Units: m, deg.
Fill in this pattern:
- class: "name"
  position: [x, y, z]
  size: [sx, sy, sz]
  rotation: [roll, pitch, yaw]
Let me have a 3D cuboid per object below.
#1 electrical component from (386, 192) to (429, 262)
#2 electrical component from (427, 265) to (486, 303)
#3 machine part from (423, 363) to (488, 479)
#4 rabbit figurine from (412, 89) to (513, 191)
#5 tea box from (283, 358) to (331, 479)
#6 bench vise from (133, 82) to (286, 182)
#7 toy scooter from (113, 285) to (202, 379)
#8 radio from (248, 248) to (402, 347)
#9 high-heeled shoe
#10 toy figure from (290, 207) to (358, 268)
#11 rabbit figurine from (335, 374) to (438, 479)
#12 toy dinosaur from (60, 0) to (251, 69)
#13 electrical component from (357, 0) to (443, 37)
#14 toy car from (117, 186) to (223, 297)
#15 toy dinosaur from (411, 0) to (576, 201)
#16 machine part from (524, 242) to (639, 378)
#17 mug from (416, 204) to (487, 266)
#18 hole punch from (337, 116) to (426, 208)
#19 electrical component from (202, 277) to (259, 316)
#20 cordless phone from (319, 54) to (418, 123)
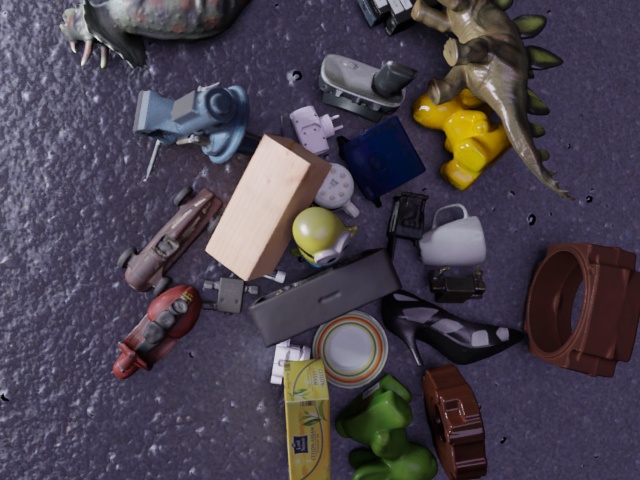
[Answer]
- class: "electrical component"
  position: [0.143, -0.019, 0.907]
  size: [0.048, 0.075, 0.119]
  rotation: [9, 84, -5]
- class: "electrical component"
  position: [0.234, 0.075, 0.917]
  size: [0.102, 0.078, 0.045]
  rotation: [-1, 66, -1]
- class: "machine part"
  position: [0.211, 0.292, 0.862]
  size: [0.056, 0.179, 0.179]
  rotation: [-10, 91, -2]
- class: "rabbit figurine"
  position: [0.240, -0.197, 0.903]
  size: [0.173, 0.121, 0.162]
  rotation: [42, 82, 15]
- class: "tea box"
  position: [-0.020, 0.284, 0.847]
  size: [0.068, 0.098, 0.169]
  rotation: [-3, 117, -6]
- class: "bench vise"
  position: [-0.158, -0.168, 0.845]
  size: [0.240, 0.224, 0.129]
  rotation: [12, 70, -37]
- class: "toy scooter"
  position: [-0.259, 0.148, 0.834]
  size: [0.075, 0.135, 0.184]
  rotation: [42, 84, -3]
- class: "radio"
  position: [0.005, 0.087, 0.863]
  size: [0.230, 0.131, 0.073]
  rotation: [-22, 91, -5]
- class: "high-heeled shoe"
  position: [0.227, 0.138, 0.932]
  size: [0.249, 0.086, 0.145]
  rotation: [-5, 59, -23]
- class: "toy figure"
  position: [-0.004, 0.000, 0.839]
  size: [0.089, 0.180, 0.082]
  rotation: [26, 85, -3]
- class: "rabbit figurine"
  position: [0.115, 0.338, 0.877]
  size: [0.159, 0.121, 0.170]
  rotation: [-38, 91, 2]
- class: "toy dinosaur"
  position: [-0.219, -0.380, 0.858]
  size: [0.405, 0.131, 0.192]
  rotation: [-10, 103, -10]
- class: "electrical component"
  position: [0.135, -0.422, 0.918]
  size: [0.134, 0.058, 0.115]
  rotation: [-25, 90, -5]
- class: "toy car"
  position: [-0.241, 0.001, 0.880]
  size: [0.089, 0.053, 0.202]
  rotation: [42, 87, -1]
- class: "toy dinosaur"
  position: [0.269, -0.274, 0.832]
  size: [0.199, 0.105, 0.471]
  rotation: [-6, 76, -14]
- class: "machine part"
  position: [0.416, 0.107, 0.869]
  size: [0.087, 0.201, 0.201]
  rotation: [14, 88, -3]
- class: "mug"
  position: [0.218, -0.003, 0.913]
  size: [0.107, 0.081, 0.109]
  rotation: [-12, 94, 3]
- class: "hole punch"
  position: [0.105, -0.135, 0.899]
  size: [0.116, 0.092, 0.142]
  rotation: [-30, 96, -2]
- class: "electrical component"
  position: [-0.150, 0.095, 0.902]
  size: [0.094, 0.021, 0.063]
  rotation: [6, 89, -7]
- class: "cordless phone"
  position: [0.073, -0.256, 0.847]
  size: [0.147, 0.184, 0.088]
  rotation: [19, 92, -6]
